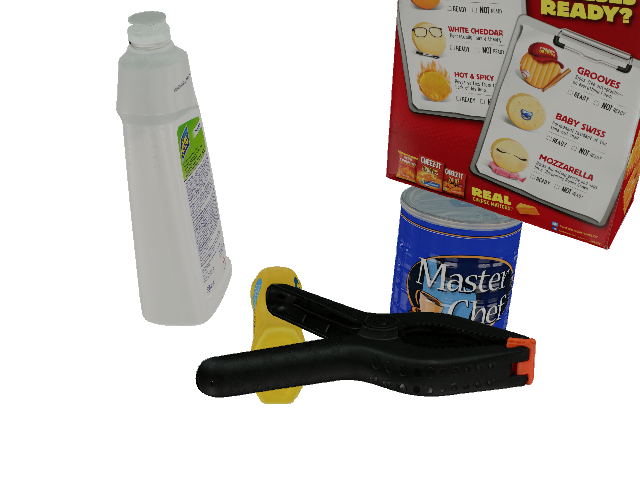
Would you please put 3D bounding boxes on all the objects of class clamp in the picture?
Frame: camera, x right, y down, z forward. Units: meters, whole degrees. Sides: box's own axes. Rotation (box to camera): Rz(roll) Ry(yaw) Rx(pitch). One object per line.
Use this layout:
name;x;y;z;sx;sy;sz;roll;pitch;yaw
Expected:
clamp;0.036;0.067;0.716;0.210;0.036;0.164;2;18;7

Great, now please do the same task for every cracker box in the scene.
cracker box;0.133;-0.115;0.676;0.164;0.214;0.072;20;44;20

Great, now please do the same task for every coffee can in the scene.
coffee can;0.112;0.033;0.901;0.103;0.140;0.103;4;21;-2

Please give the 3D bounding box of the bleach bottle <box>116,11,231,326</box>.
bleach bottle;-0.119;-0.059;0.847;0.068;0.251;0.102;2;31;8

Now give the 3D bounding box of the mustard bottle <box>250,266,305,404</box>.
mustard bottle;-0.047;0.083;1.141;0.058;0.096;0.191;0;28;-4
